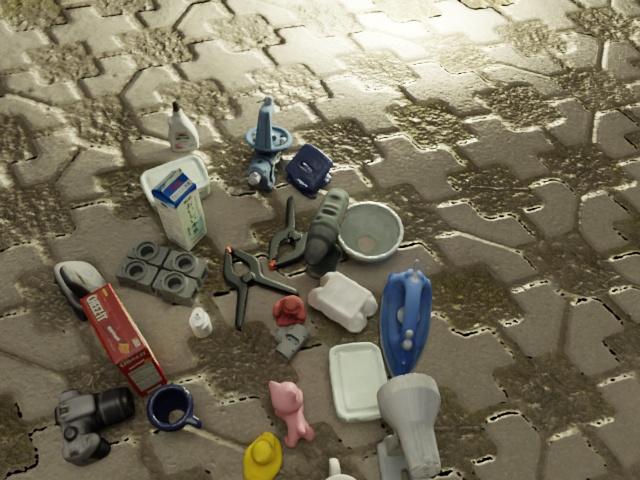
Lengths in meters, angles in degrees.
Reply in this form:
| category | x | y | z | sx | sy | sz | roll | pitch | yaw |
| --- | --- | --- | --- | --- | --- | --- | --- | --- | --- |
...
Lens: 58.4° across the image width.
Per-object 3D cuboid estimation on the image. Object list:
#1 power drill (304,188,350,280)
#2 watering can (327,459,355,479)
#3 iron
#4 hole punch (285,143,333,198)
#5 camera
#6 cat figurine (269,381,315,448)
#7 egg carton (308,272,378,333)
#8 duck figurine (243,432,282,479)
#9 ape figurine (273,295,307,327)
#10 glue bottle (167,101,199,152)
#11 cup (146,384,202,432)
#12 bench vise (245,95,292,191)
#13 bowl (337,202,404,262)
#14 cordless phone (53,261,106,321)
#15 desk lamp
| category | x | y | z | sx | sy | sz | roll | pitch | yaw |
| --- | --- | --- | --- | --- | --- | --- | --- | --- | --- |
| power drill | 0.012 | 0.005 | 1.313 | 0.075 | 0.208 | 0.230 | 14 | 59 | 7 |
| watering can | 0.041 | 0.486 | 1.030 | 0.101 | 0.194 | 0.172 | -27 | 63 | -17 |
| iron | 0.194 | 0.175 | 1.257 | 0.118 | 0.141 | 0.258 | 8 | 59 | 3 |
| hole punch | -0.028 | -0.181 | 1.493 | 0.108 | 0.091 | 0.101 | 38 | 65 | 19 |
| camera | -0.444 | 0.356 | 1.142 | 0.137 | 0.101 | 0.143 | -16 | 61 | -12 |
| cat figurine | -0.057 | 0.343 | 1.157 | 0.067 | 0.118 | 0.127 | -20 | 61 | -14 |
| egg carton | 0.053 | 0.142 | 1.313 | 0.150 | 0.069 | 0.107 | 31 | 62 | 15 |
| duck figurine | -0.114 | 0.427 | 1.122 | 0.077 | 0.086 | 0.104 | 17 | 59 | 8 |
| ape figurine | -0.065 | 0.154 | 1.287 | 0.077 | 0.092 | 0.076 | 30 | 62 | 15 |
| glue bottle | -0.367 | -0.300 | 1.503 | 0.078 | 0.173 | 0.037 | -10 | 59 | -8 |
| cup | -0.283 | 0.354 | 1.154 | 0.117 | 0.095 | 0.092 | 25 | 61 | 13 |
| bench vise | -0.129 | -0.241 | 1.450 | 0.121 | 0.220 | 0.207 | -3 | 59 | -4 |
| bowl | 0.118 | -0.008 | 1.404 | 0.167 | 0.075 | 0.167 | 1 | 59 | -2 |
| cordless phone | -0.533 | 0.083 | 1.255 | 0.094 | 0.185 | 0.147 | -37 | 67 | -22 |
| desk lamp | 0.174 | 0.382 | 1.088 | 0.118 | 0.213 | 0.203 | -4 | 59 | -5 |
